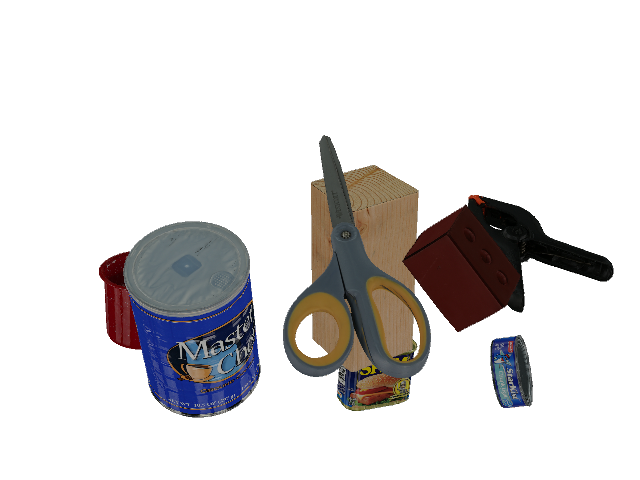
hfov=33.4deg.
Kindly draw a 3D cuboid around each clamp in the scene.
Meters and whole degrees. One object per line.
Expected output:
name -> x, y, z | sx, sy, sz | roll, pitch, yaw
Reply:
clamp -> 0.211, 0.005, 1.080 | 0.120, 0.039, 0.171 | -7, 39, -18

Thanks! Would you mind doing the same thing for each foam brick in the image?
foam brick -> 0.114, 0.023, 0.859 | 0.051, 0.078, 0.053 | -33, 10, 35

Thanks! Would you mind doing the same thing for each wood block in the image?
wood block -> 0.048, 0.032, 1.217 | 0.090, 0.206, 0.090 | -17, 32, -28

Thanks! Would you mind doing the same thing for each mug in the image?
mug -> -0.205, 0.063, 1.190 | 0.093, 0.081, 0.117 | -21, 35, -40

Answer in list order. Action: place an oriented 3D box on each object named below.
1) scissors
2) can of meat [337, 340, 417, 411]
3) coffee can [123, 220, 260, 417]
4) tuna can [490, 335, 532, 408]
scissors -> 0.001, 0.011, 0.676 | 0.096, 0.202, 0.016 | -19, -39, -13
can of meat -> 0.073, 0.173, 1.417 | 0.102, 0.084, 0.057 | -6, 25, -21
coffee can -> -0.106, 0.068, 0.912 | 0.103, 0.103, 0.140 | -1, -45, 1
tuna can -> 0.230, 0.158, 1.286 | 0.034, 0.086, 0.086 | -10, -3, 19
